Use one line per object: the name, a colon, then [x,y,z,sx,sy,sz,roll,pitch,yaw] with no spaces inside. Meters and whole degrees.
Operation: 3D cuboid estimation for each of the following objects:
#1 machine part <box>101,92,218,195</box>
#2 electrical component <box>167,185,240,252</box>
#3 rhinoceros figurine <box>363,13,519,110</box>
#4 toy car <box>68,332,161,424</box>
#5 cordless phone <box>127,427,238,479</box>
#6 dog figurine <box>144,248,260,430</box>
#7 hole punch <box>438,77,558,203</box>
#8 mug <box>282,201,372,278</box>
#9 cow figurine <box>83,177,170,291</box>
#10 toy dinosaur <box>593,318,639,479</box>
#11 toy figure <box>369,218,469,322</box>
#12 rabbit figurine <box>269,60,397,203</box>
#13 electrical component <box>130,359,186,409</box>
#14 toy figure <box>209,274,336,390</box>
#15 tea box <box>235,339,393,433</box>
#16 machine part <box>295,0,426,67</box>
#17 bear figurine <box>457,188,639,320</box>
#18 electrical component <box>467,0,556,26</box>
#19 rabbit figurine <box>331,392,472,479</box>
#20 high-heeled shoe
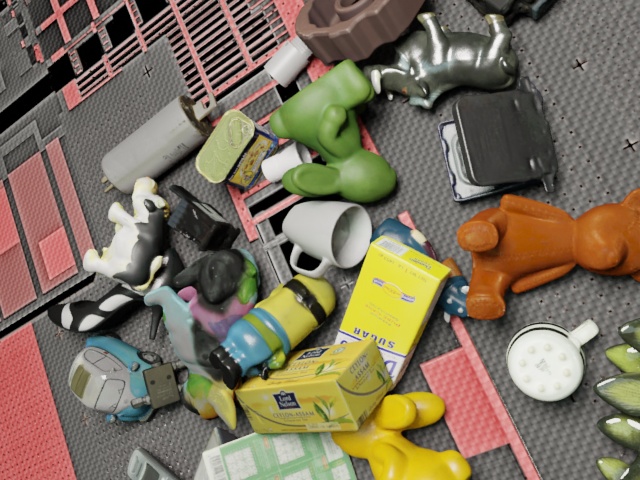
machine part: [-0.252,-0.144,0.832,0.243,0.079,0.079,-31,75,17]
electrical component: [-0.185,-0.032,0.796,0.119,0.075,0.047,35,99,17]
rhinoceros figurine: [0.149,-0.220,0.676,0.191,0.073,0.112,2,97,21]
toy car: [-0.324,0.208,0.822,0.162,0.103,0.109,28,96,20]
cordless phone: [-0.192,0.324,0.769,0.184,0.088,0.146,23,95,27]
dog figurine: [-0.132,0.143,0.746,0.191,0.108,0.219,-32,79,15]
hole punch: [0.207,-0.109,0.640,0.116,0.092,0.142,-8,78,-9]
mug: [-0.001,-0.002,0.707,0.107,0.080,0.109,16,72,45]
cow figurine: [-0.263,-0.012,0.792,0.098,0.068,0.167,19,71,9]
toy dinosaur: [0.389,0.148,0.527,0.199,0.105,0.471,34,90,29]
toy figure: [0.131,0.034,0.665,0.154,0.064,0.058,41,64,16]
rabbit figurine: [0.025,-0.115,0.683,0.159,0.121,0.170,-35,95,-10]
electrical component: [-0.235,0.212,0.794,0.021,0.094,0.063,-21,84,63]
toy figure: [-0.053,0.111,0.685,0.082,0.180,0.089,58,148,-4]
tea box: [-0.009,0.182,0.662,0.170,0.098,0.068,-20,99,37]
machine part: [0.054,-0.303,0.689,0.179,0.056,0.179,-23,47,27]
bear figurine: [0.261,0.014,0.579,0.196,0.132,0.120,1,112,27]
electrical component: [0.231,-0.331,0.653,0.115,0.058,0.134,-47,71,15]
rabbit figurine: [0.082,0.254,0.641,0.173,0.122,0.162,37,108,41]
high-heeled shoe: [-0.329,0.075,0.848,0.249,0.086,0.145,6,85,18]
